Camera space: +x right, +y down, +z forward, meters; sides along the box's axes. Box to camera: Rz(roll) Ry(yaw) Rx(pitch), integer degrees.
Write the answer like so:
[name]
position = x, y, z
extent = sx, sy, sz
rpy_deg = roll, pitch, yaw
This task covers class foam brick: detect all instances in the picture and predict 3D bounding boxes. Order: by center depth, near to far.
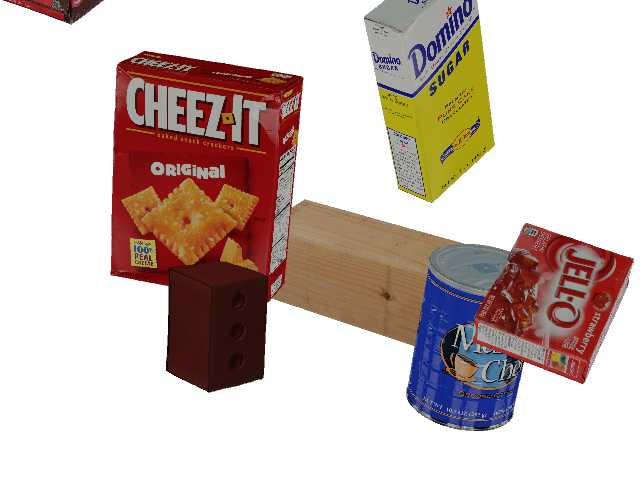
[foam brick]
position = -0.073, 0.059, 0.752
extent = 0.052, 0.078, 0.051
rpy_deg = -9, 17, -42

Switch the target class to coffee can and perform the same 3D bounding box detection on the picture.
[coffee can]
position = 0.139, 0.087, 0.974
extent = 0.103, 0.140, 0.103
rpy_deg = 6, 23, -3

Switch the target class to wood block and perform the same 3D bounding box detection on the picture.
[wood block]
position = 0.047, 0.033, 1.142
extent = 0.206, 0.091, 0.090
rpy_deg = 17, 29, 28

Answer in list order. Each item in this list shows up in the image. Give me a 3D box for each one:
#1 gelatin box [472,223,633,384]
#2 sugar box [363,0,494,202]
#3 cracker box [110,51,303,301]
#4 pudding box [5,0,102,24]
[gelatin box]
position = 0.145, 0.037, 0.665
extent = 0.073, 0.089, 0.030
rpy_deg = 21, -36, 21
[sugar box]
position = 0.094, -0.127, 0.874
extent = 0.048, 0.176, 0.093
rpy_deg = 28, 58, 35
[cracker box]
position = -0.111, -0.058, 1.012
extent = 0.164, 0.214, 0.072
rpy_deg = 11, 23, 12
[pudding box]
position = -0.199, -0.212, 0.803
extent = 0.090, 0.039, 0.113
rpy_deg = 21, 37, 8
